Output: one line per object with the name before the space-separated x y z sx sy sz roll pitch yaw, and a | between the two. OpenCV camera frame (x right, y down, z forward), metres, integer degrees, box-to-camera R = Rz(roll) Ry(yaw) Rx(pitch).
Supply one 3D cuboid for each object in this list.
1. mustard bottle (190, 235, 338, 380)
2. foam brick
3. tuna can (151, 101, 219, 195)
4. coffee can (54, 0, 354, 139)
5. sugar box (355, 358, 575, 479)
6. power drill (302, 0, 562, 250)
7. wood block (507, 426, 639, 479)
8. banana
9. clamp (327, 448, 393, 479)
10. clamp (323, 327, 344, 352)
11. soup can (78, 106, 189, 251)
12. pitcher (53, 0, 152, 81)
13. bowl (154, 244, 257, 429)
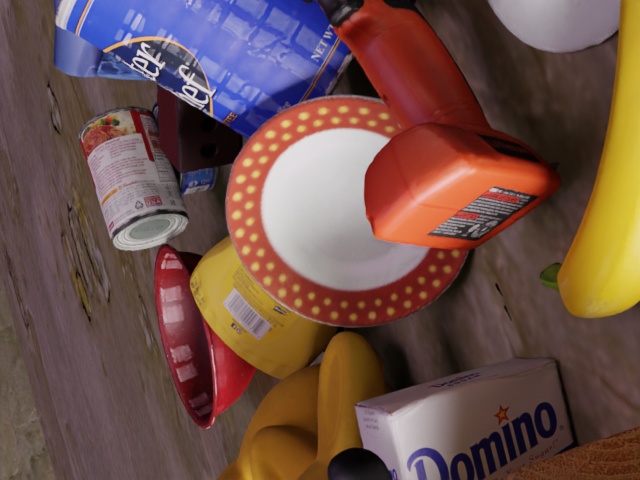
mustard bottle | -0.004 0.001 0.630 0.096 0.058 0.192 46 135 8
foam brick | -0.095 -0.100 0.836 0.051 0.052 0.078 -132 36 -50
tuna can | -0.118 -0.082 0.924 0.086 0.033 0.086 167 90 -68
coffee can | -0.055 -0.123 0.575 0.103 0.140 0.103 -55 12 18
sugar box | 0.082 0.150 0.495 0.048 0.093 0.176 -9 93 67
power drill | 0.016 -0.089 0.450 0.057 0.184 0.188 -37 67 28
wood block | 0.128 0.185 0.408 0.091 0.090 0.206 37 135 57
banana | 0.114 -0.037 0.392 0.070 0.037 0.198 53 147 43
clamp | 0.053 0.191 0.420 0.210 0.036 0.164 36 135 56
clamp | -0.012 -0.011 0.706 0.120 0.039 0.172 43 140 30
soup can | -0.155 -0.051 0.892 0.102 0.068 0.069 69 156 19
pitcher | -0.127 -0.243 0.762 0.149 0.144 0.243 30 126 45
bowl | -0.094 0.077 0.921 0.162 0.055 0.162 168 90 -68
